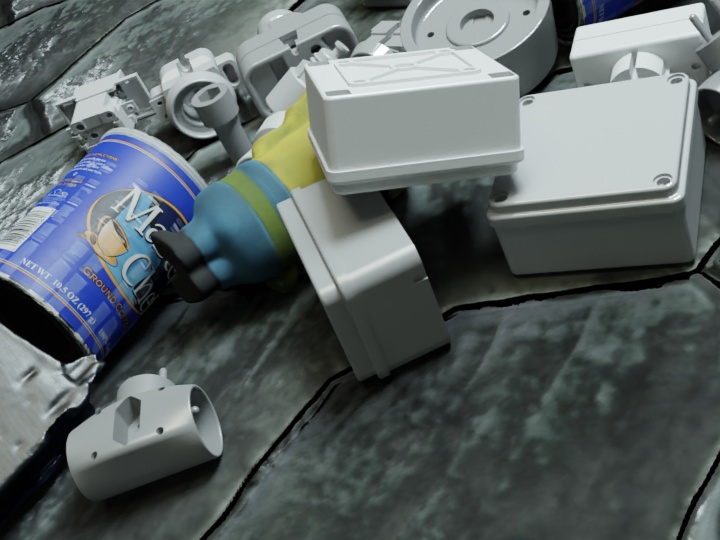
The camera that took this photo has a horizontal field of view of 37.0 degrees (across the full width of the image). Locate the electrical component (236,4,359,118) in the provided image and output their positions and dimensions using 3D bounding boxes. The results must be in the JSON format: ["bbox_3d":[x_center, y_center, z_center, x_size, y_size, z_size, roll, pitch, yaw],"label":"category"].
[{"bbox_3d":[-0.049,-0.171,0.871,0.095,0.053,0.059,-25,37,2],"label":"electrical component"}]

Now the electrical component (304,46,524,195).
[{"bbox_3d":[0.027,-0.090,0.618,0.109,0.056,0.108,-7,22,-6],"label":"electrical component"}]

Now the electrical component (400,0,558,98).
[{"bbox_3d":[0.089,-0.163,0.769,0.108,0.060,0.108,-13,51,17],"label":"electrical component"}]

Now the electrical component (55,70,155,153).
[{"bbox_3d":[-0.223,-0.135,0.944,0.081,0.042,0.063,-18,42,12],"label":"electrical component"}]

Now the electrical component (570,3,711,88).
[{"bbox_3d":[0.179,-0.123,0.686,0.083,0.047,0.075,-6,41,26],"label":"electrical component"}]

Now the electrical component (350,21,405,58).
[{"bbox_3d":[0.023,-0.162,0.826,0.066,0.048,0.055,11,43,38],"label":"electrical component"}]

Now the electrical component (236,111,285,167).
[{"bbox_3d":[-0.059,-0.083,0.782,0.045,0.045,0.055,-1,44,29],"label":"electrical component"}]

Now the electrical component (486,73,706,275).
[{"bbox_3d":[0.139,-0.055,0.623,0.109,0.056,0.108,-5,43,26],"label":"electrical component"}]

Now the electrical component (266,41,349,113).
[{"bbox_3d":[-0.038,-0.141,0.823,0.078,0.040,0.040,-48,33,18],"label":"electrical component"}]

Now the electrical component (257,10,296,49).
[{"bbox_3d":[-0.065,-0.195,0.921,0.040,0.040,0.046,-24,44,4],"label":"electrical component"}]

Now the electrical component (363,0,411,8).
[{"bbox_3d":[0.034,-0.272,0.933,0.061,0.061,0.096,10,51,38],"label":"electrical component"}]

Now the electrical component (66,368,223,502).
[{"bbox_3d":[-0.124,0.087,0.624,0.077,0.043,0.079,-21,37,8],"label":"electrical component"}]

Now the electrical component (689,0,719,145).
[{"bbox_3d":[0.228,-0.126,0.640,0.077,0.079,0.044,-39,2,-15],"label":"electrical component"}]

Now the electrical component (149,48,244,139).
[{"bbox_3d":[-0.133,-0.143,0.886,0.078,0.058,0.057,-26,35,1],"label":"electrical component"}]

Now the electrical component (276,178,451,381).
[{"bbox_3d":[0.000,0.000,0.624,0.057,0.078,0.113,-25,37,-3],"label":"electrical component"}]
